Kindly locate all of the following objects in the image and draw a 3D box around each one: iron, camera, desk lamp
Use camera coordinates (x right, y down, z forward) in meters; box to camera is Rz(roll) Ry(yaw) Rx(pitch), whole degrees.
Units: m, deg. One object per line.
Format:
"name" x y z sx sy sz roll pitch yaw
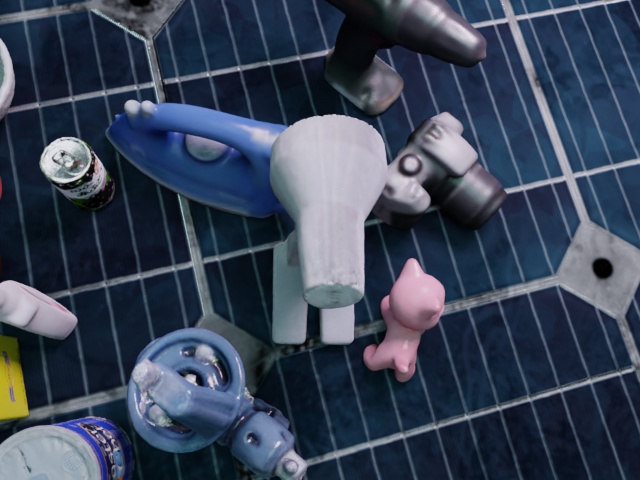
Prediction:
"iron" -0.135 -0.114 0.654 0.258 0.141 0.119 14 76 -2
"camera" 0.150 -0.068 0.693 0.137 0.100 0.143 41 76 5
"desk lamp" 0.006 0.002 0.603 0.118 0.213 0.203 1 76 -5

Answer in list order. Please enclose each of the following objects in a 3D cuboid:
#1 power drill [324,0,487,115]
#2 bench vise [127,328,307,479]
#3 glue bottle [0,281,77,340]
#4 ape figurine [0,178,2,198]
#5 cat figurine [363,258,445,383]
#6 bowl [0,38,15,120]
"power drill" 0.071 -0.236 0.670 0.229 0.208 0.076 39 76 4
"bench vise" -0.097 0.155 0.553 0.207 0.219 0.121 19 75 -1
"glue bottle" -0.307 0.066 0.578 0.078 0.173 0.037 29 76 2
"ape figurine" -0.404 -0.067 0.642 0.078 0.092 0.076 29 76 2
"cat figurine" 0.101 0.091 0.641 0.067 0.117 0.128 17 75 -1
"bowl" -0.436 -0.177 0.674 0.167 0.074 0.167 1 76 -5
